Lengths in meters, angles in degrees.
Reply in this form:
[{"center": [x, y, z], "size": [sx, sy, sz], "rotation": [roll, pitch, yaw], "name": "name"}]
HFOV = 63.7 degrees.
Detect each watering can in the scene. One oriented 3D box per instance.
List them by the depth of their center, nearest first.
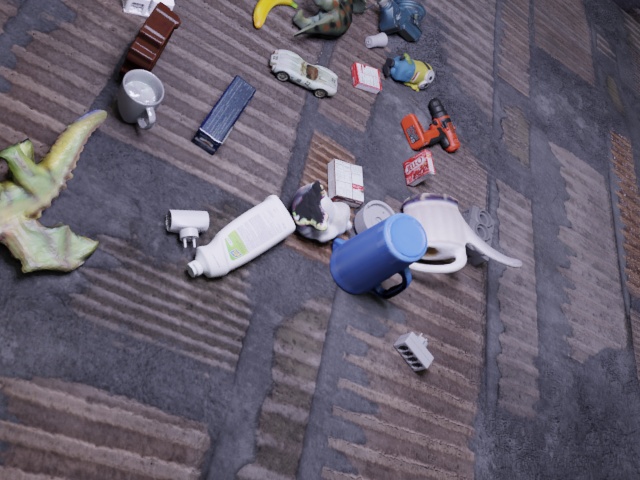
[{"center": [0.340, -0.014, 1.351], "size": [0.348, 0.102, 0.229], "rotation": [2, 61, -2], "name": "watering can"}]

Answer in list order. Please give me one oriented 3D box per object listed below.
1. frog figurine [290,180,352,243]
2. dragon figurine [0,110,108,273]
[{"center": [0.004, -0.062, 1.224], "size": [0.139, 0.122, 0.158], "rotation": [64, 16, 18], "name": "frog figurine"}, {"center": [-0.491, -0.057, 0.908], "size": [0.417, 0.121, 0.240], "rotation": [-40, 110, -37], "name": "dragon figurine"}]
